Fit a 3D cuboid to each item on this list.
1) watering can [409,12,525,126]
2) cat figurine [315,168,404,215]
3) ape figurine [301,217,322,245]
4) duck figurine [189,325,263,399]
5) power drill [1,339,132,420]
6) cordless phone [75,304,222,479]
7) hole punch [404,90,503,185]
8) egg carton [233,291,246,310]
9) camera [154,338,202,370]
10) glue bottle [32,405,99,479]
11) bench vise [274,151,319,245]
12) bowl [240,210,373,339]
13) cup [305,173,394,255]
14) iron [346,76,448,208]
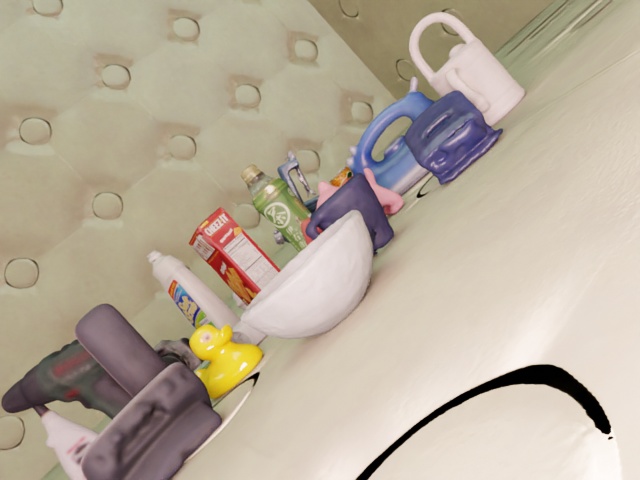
[{"bbox_3d":[0.221,-0.271,0.910,0.101,0.194,0.173,-42,5,10],"label":"watering can"},{"bbox_3d":[0.050,-0.059,0.914,0.128,0.118,0.067,-44,5,-9],"label":"cat figurine"},{"bbox_3d":[0.008,0.003,0.864,0.076,0.092,0.078,-41,5,26],"label":"ape figurine"},{"bbox_3d":[-0.139,0.154,0.764,0.104,0.086,0.077,-41,5,26],"label":"duck figurine"},{"bbox_3d":[-0.332,0.242,0.855,0.229,0.208,0.075,-42,5,8],"label":"power drill"},{"bbox_3d":[-0.212,0.171,0.608,0.148,0.185,0.094,-47,6,-39],"label":"cordless phone"},{"bbox_3d":[0.174,-0.142,0.772,0.108,0.091,0.101,-42,5,17],"label":"hole punch"},{"bbox_3d":[-0.148,0.117,1.323,0.107,0.069,0.150,-44,4,-9],"label":"egg carton"},{"bbox_3d":[-0.338,0.283,1.231,0.143,0.101,0.137,-43,4,5],"label":"camera"},{"bbox_3d":[-0.398,0.321,0.917,0.078,0.173,0.037,-46,6,-33],"label":"glue bottle"},{"bbox_3d":[-0.041,-0.088,1.348,0.208,0.220,0.121,-44,5,-15],"label":"bench vise"},{"bbox_3d":[0.000,0.049,0.599,0.167,0.075,0.167,-43,4,5],"label":"bowl"},{"bbox_3d":[0.042,-0.017,0.733,0.118,0.095,0.091,-46,6,-36],"label":"cup"},{"bbox_3d":[0.132,-0.165,1.045,0.258,0.141,0.119,-42,5,18],"label":"iron"}]
